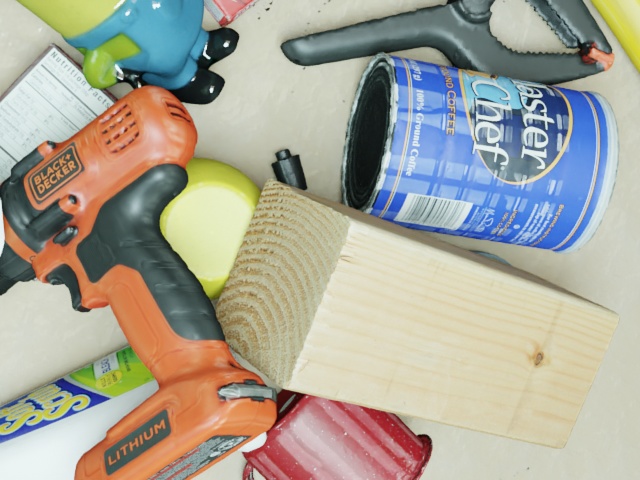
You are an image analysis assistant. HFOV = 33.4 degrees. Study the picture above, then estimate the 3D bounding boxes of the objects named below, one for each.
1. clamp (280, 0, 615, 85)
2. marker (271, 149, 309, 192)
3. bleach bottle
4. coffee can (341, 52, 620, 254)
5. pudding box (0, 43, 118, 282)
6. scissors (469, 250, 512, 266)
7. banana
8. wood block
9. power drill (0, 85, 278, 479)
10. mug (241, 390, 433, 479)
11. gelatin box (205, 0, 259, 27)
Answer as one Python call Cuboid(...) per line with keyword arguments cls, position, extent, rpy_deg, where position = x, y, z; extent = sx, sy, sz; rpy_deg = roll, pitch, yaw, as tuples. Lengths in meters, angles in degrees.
Cuboid(cls="clamp", position=(0.087, -0.146, 0.681), extent=(0.210, 0.036, 0.164), rpy_deg=(30, 87, -10))
Cuboid(cls="marker", position=(-0.004, 0.001, 0.673), extent=(0.020, 0.020, 0.121), rpy_deg=(-20, 95, -11))
Cuboid(cls="bleach bottle", position=(-0.162, 0.124, 0.598), extent=(0.250, 0.103, 0.068), rpy_deg=(-23, 109, -11))
Cuboid(cls="coffee can", position=(0.094, -0.051, 0.650), extent=(0.140, 0.103, 0.103), rpy_deg=(8, 89, -12))
Cuboid(cls="pudding box", position=(-0.161, -0.045, 0.628), extent=(0.090, 0.039, 0.113), rpy_deg=(43, 81, -9))
Cuboid(cls="scissors", position=(0.043, 0.038, 0.653), extent=(0.201, 0.016, 0.096), rpy_deg=(7, 101, -33))
Cuboid(cls="banana", position=(0.192, -0.156, 0.694), extent=(0.197, 0.037, 0.069), rpy_deg=(46, 44, -18))
Cuboid(cls="wood block", position=(0.057, 0.046, 0.597), extent=(0.205, 0.090, 0.091), rpy_deg=(19, 96, -35))
Cuboid(cls="power drill", position=(-0.115, 0.039, 0.540), extent=(0.185, 0.057, 0.188), rpy_deg=(-35, 68, 21))
Cuboid(cls="mug", position=(-0.001, 0.132, 0.649), extent=(0.081, 0.093, 0.117), rpy_deg=(45, 118, -5))
Cuboid(cls="gelatin box", position=(-0.058, -0.188, 0.651), extent=(0.073, 0.030, 0.089), rpy_deg=(-40, 99, -9))
